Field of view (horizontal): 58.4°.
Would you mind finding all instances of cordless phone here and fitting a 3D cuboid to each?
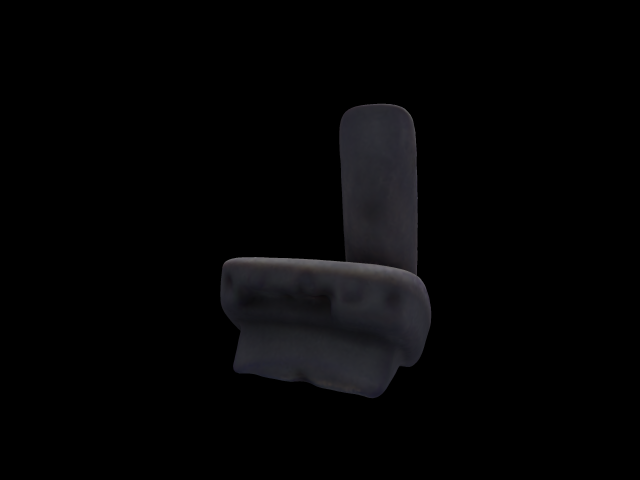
[{"bbox_3d":[0.004,0.001,0.400,0.147,0.185,0.094,3,10,15],"label":"cordless phone"}]
